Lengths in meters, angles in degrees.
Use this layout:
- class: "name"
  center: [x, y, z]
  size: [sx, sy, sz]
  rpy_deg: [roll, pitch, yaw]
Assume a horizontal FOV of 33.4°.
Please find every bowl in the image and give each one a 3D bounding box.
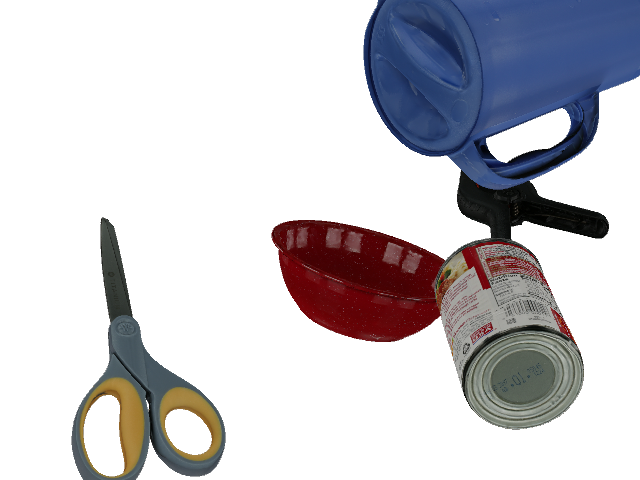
- class: "bowl"
  center: [0.033, 0.037, 0.853]
  size: [0.162, 0.055, 0.162]
  rpy_deg: [14, 16, -4]

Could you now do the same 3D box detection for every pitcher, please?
- class: "pitcher"
  center: [0.168, -0.149, 0.859]
  size: [0.242, 0.149, 0.145]
  rpy_deg: [-19, 36, -32]

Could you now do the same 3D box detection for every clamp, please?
- class: "clamp"
  center: [0.197, -0.032, 1.046]
  size: [0.120, 0.039, 0.171]
  rpy_deg: [-8, 34, -14]

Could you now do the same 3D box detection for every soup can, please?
- class: "soup can"
  center: [0.107, 0.051, 0.614]
  size: [0.068, 0.068, 0.102]
  rpy_deg: [0, 28, -3]

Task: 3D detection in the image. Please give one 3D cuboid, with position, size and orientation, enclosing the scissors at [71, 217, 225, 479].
- class: "scissors"
  center: [-0.101, 0.067, 0.651]
  size: [0.096, 0.201, 0.016]
  rpy_deg: [13, -46, -12]
